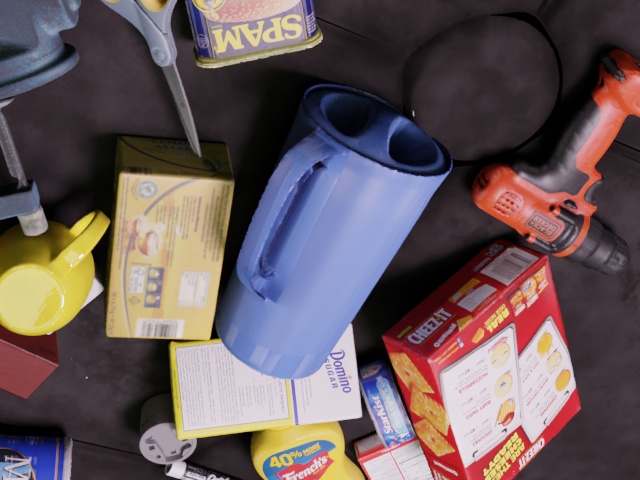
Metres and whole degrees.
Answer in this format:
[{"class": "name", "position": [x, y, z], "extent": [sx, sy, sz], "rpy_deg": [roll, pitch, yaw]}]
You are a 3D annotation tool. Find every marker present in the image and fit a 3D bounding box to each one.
[{"class": "marker", "position": [-0.107, 0.256, 1.130], "extent": [0.121, 0.020, 0.020], "rpy_deg": [24, 116, -25]}]

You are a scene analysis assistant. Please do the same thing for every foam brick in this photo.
[{"class": "foam brick", "position": [-0.280, 0.097, 0.953], "extent": [0.051, 0.053, 0.078], "rpy_deg": [-43, 127, 17]}]

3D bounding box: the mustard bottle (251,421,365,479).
[{"class": "mustard bottle", "position": [-0.018, 0.222, 1.101], "extent": [0.096, 0.058, 0.191], "rpy_deg": [-19, 125, 5]}]

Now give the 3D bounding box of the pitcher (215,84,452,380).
[{"class": "pitcher", "position": [-0.006, 0.001, 0.902], "extent": [0.149, 0.145, 0.243], "rpy_deg": [18, 119, -18]}]

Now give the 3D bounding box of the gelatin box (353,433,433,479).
[{"class": "gelatin box", "position": [0.086, 0.240, 1.151], "extent": [0.073, 0.030, 0.089], "rpy_deg": [-24, 125, 3]}]

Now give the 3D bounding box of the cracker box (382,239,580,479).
[{"class": "cracker box", "position": [0.161, 0.130, 1.029], "extent": [0.164, 0.072, 0.213], "rpy_deg": [-38, 129, -23]}]

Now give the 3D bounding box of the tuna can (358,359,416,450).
[{"class": "tuna can", "position": [0.065, 0.162, 1.060], "extent": [0.034, 0.086, 0.086], "rpy_deg": [-22, 125, 2]}]

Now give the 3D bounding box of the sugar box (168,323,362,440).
[{"class": "sugar box", "position": [-0.053, 0.133, 1.017], "extent": [0.176, 0.048, 0.093], "rpy_deg": [-5, 85, -10]}]

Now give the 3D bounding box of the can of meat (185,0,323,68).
[{"class": "can of meat", "position": [-0.055, -0.188, 0.817], "extent": [0.102, 0.057, 0.084], "rpy_deg": [-12, 123, -3]}]

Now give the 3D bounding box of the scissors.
[{"class": "scissors", "position": [-0.138, -0.157, 0.826], "extent": [0.096, 0.016, 0.202], "rpy_deg": [18, 134, 18]}]

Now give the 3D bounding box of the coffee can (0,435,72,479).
[{"class": "coffee can", "position": [-0.314, 0.238, 1.025], "extent": [0.140, 0.103, 0.103], "rpy_deg": [5, 122, -15]}]

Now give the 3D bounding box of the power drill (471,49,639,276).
[{"class": "power drill", "position": [0.257, -0.063, 0.962], "extent": [0.184, 0.057, 0.188], "rpy_deg": [26, 115, -25]}]
